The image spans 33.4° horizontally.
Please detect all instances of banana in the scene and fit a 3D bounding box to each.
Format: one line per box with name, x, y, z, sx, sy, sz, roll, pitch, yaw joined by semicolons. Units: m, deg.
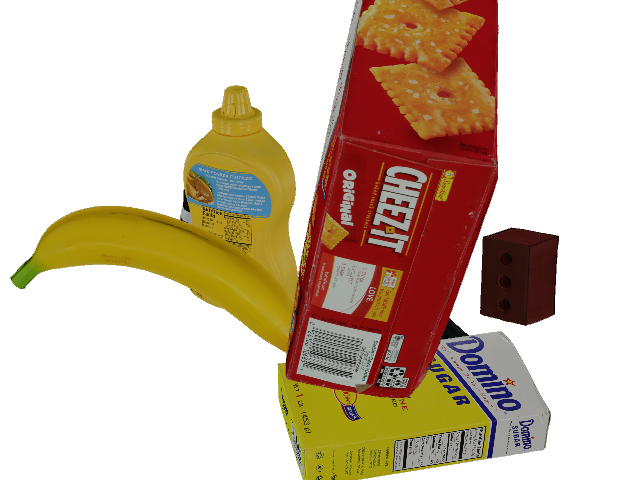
banana;-0.094;0.019;0.680;0.197;0.070;0.037;15;29;-2

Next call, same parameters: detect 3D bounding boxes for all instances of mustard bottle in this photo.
mustard bottle;-0.068;-0.035;0.892;0.096;0.192;0.058;13;30;24

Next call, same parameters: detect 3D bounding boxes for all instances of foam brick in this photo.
foam brick;0.183;0.033;0.984;0.053;0.078;0.051;12;20;41

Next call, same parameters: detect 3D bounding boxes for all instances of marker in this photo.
marker;-0.138;-0.012;1.105;0.020;0.020;0.121;0;-42;-16

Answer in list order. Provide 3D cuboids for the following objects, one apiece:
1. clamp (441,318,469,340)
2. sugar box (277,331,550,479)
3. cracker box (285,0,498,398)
clamp;0.110;0.077;1.180;0.120;0.171;0.039;5;-43;-5
sugar box;0.064;0.118;0.762;0.176;0.048;0.093;-10;37;-9
cracker box;0.040;-0.055;0.531;0.072;0.213;0.164;11;-44;-1
